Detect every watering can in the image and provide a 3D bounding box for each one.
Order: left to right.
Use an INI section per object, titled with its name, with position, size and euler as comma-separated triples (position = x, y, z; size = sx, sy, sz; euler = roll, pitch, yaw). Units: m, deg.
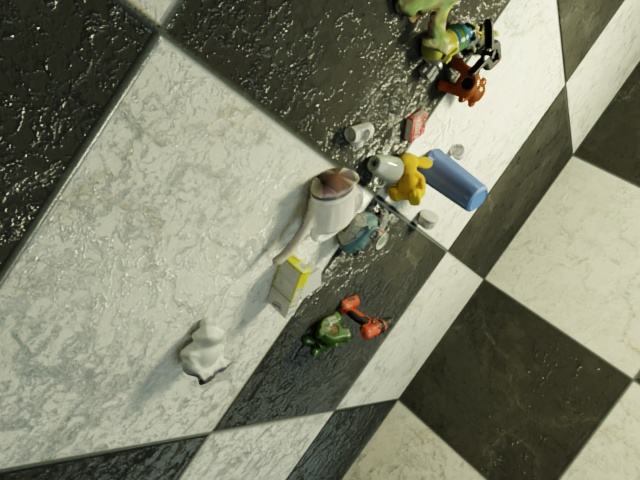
[watering can]
position = 0.004, -0.073, 1.448
size = 0.352, 0.219, 0.105
euler = -33, 53, -32

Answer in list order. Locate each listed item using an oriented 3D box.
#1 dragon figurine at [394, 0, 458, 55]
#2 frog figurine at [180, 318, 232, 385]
[dragon figurine]
position = 0.284, -0.646, 1.266
size = 0.124, 0.244, 0.402
euler = 43, -11, 42
[frog figurine]
position = -0.319, 0.292, 1.409
size = 0.138, 0.158, 0.122
euler = -18, 10, -32
